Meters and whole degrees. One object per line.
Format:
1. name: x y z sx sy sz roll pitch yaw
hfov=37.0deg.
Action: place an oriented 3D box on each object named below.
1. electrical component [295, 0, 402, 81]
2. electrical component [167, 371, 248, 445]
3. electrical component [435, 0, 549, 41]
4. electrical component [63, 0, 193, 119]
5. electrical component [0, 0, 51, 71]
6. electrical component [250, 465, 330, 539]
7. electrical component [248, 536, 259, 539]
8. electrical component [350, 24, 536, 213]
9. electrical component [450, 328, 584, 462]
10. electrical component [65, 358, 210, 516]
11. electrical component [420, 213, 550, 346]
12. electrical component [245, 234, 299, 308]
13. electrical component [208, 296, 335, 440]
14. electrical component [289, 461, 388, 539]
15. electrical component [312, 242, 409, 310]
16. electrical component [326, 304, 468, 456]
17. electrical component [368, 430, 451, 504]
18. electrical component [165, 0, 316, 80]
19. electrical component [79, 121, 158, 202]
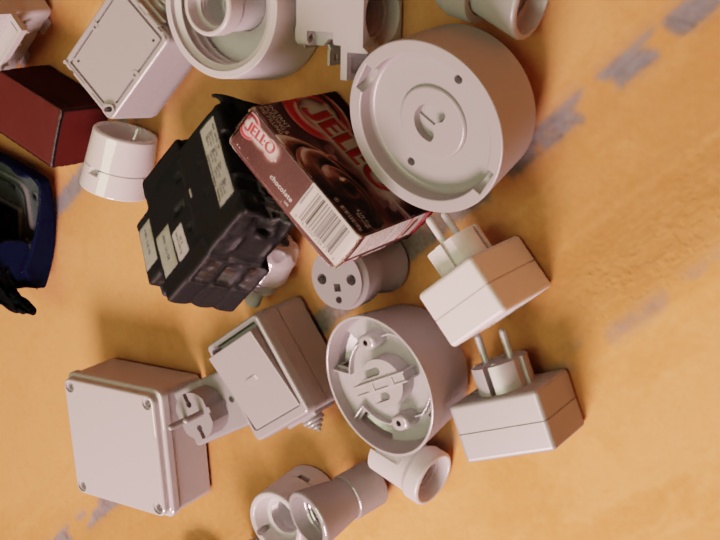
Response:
1. electrical component: -0.008 -0.165 0.692 0.064 0.042 0.081 13 110 34
2. electrical component: -0.114 0.106 0.822 0.066 0.077 0.047 -27 87 37
3. electrical component: 0.078 -0.164 0.630 0.055 0.045 0.045 27 117 27
4. electrical component: -0.158 -0.165 0.790 0.061 0.061 0.096 50 117 13
5. electrical component: -0.311 -0.187 0.887 0.121 0.063 0.078 -43 78 36
6. electrical component: -0.050 0.183 0.818 0.055 0.047 0.055 11 109 33
7. electrical component: -0.082 0.247 0.828 0.061 0.096 0.061 -29 86 36
8. electrical component: 0.055 -0.096 0.651 0.108 0.060 0.108 22 130 30
9. electrical component: 0.094 0.075 0.685 0.066 0.047 0.076 -17 93 37
10. electrical component: -0.185 0.137 0.894 0.109 0.056 0.108 6 107 34
11. electrical component: 0.068 -0.003 0.670 0.047 0.066 0.076 -39 80 36
12. electrical component: -0.069 0.002 0.788 0.035 0.035 0.061 40 125 20
13. electrical component: -0.058 0.078 0.785 0.062 0.061 0.096 -34 83 37
14. electrical component: -0.013 0.166 0.775 0.044 0.065 0.044 32 133 41
15. electrical component: 0.000 0.000 0.725 0.045 0.055 0.045 11 109 33
16. electrical component: 0.022 0.072 0.725 0.099 0.064 0.099 11 109 33
17. electrical component: 0.034 0.135 0.751 0.046 0.040 0.040 27 117 33
18. electrical component: -0.084 -0.181 0.729 0.108 0.060 0.108 11 109 33
19. electrical component: -0.186 -0.085 0.834 0.055 0.055 0.047 27 114 26
